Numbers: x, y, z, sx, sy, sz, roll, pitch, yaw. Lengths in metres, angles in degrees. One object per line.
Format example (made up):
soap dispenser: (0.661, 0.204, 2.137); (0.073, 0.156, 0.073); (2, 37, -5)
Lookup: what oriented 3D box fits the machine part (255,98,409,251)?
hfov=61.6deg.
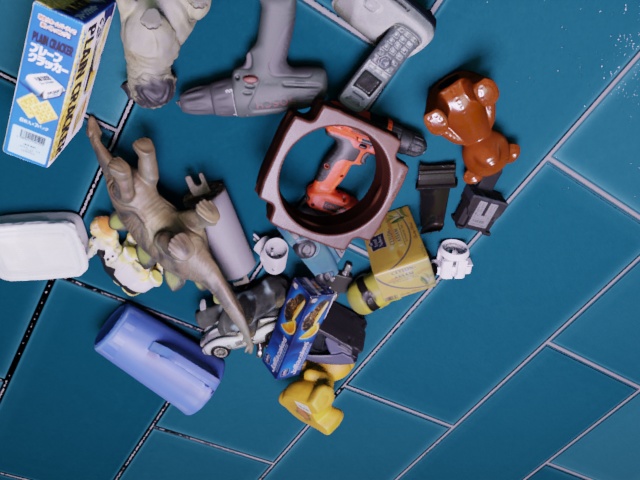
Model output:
machine part: (0.016, -0.101, 0.831); (0.201, 0.087, 0.201); (20, 107, -18)

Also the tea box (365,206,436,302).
tea box: (0.136, 0.020, 0.949); (0.098, 0.170, 0.068); (-20, 124, 7)

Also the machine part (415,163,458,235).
machine part: (0.208, -0.074, 0.973); (0.084, 0.039, 0.138); (-5, 122, -8)

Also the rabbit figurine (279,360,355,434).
rabbit figurine: (0.003, 0.301, 1.145); (0.163, 0.173, 0.121); (6, 136, 47)

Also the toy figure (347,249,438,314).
toy figure: (0.133, 0.080, 1.030); (0.180, 0.089, 0.082); (-27, 77, 26)

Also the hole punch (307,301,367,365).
hole punch: (0.027, 0.195, 1.082); (0.116, 0.142, 0.092); (28, 116, -5)

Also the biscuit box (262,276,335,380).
biscuit box: (-0.044, 0.167, 1.010); (0.059, 0.063, 0.202); (-1, 122, -41)

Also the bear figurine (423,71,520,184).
bear figurine: (0.250, -0.167, 0.864); (0.120, 0.132, 0.195); (-27, 115, 18)

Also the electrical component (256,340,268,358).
electrical component: (-0.084, 0.224, 1.123); (0.102, 0.078, 0.045); (3, 98, -37)

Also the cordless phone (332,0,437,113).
cordless phone: (0.064, -0.290, 0.793); (0.146, 0.089, 0.184); (29, 119, -21)

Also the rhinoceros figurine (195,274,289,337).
rhinoceros figurine: (-0.147, 0.124, 1.034); (0.190, 0.112, 0.073); (-24, 151, -4)

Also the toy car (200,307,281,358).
toy car: (-0.148, 0.181, 1.088); (0.202, 0.074, 0.056); (-15, 127, 5)

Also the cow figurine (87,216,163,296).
cow figurine: (-0.367, 0.031, 0.980); (0.098, 0.068, 0.167); (-28, 120, 21)

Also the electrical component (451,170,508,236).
electrical component: (0.299, -0.072, 0.976); (0.075, 0.048, 0.119); (16, 122, -15)

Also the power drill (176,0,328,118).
power drill: (-0.100, -0.279, 0.790); (0.232, 0.086, 0.207); (0, 119, -7)

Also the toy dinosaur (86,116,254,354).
toy dinosaur: (-0.240, -0.002, 0.884); (0.471, 0.105, 0.198); (53, 147, -2)

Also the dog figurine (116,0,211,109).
dog figurine: (-0.220, -0.296, 0.777); (0.172, 0.121, 0.190); (-37, 167, -22)

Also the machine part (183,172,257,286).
machine part: (-0.176, -0.013, 0.958); (0.079, 0.079, 0.242); (-15, 122, 5)

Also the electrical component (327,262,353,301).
electrical component: (0.028, 0.079, 1.067); (0.063, 0.021, 0.094); (16, 120, -14)

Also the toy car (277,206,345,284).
toy car: (-0.002, -0.003, 0.967); (0.103, 0.109, 0.161); (-39, 128, 0)
